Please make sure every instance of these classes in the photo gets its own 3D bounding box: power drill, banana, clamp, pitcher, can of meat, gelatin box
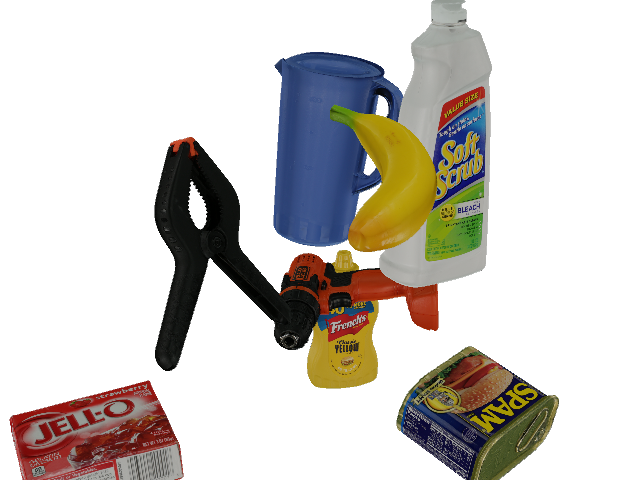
[{"bbox_3d":[0.043,0.069,1.235,0.188,0.057,0.184,0,28,7],"label":"power drill"},{"bbox_3d":[0.046,-0.041,0.723,0.069,0.037,0.198,-1,28,-3],"label":"banana"},{"bbox_3d":[-0.101,0.007,1.014,0.036,0.210,0.164,-8,0,44],"label":"clamp"},{"bbox_3d":[0.012,-0.117,1.399,0.144,0.243,0.149,0,23,-18],"label":"pitcher"},{"bbox_3d":[0.123,0.137,0.841,0.084,0.057,0.101,33,42,33],"label":"can of meat"},{"bbox_3d":[-0.134,0.121,0.631,0.089,0.030,0.073,-12,26,-18],"label":"gelatin box"}]

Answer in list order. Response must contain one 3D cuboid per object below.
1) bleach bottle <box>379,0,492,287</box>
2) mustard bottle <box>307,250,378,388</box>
[{"bbox_3d":[0.106,-0.089,0.967,0.102,0.251,0.068,-12,23,-28],"label":"bleach bottle"},{"bbox_3d":[0.031,0.104,1.449,0.096,0.192,0.058,-4,21,-11],"label":"mustard bottle"}]
